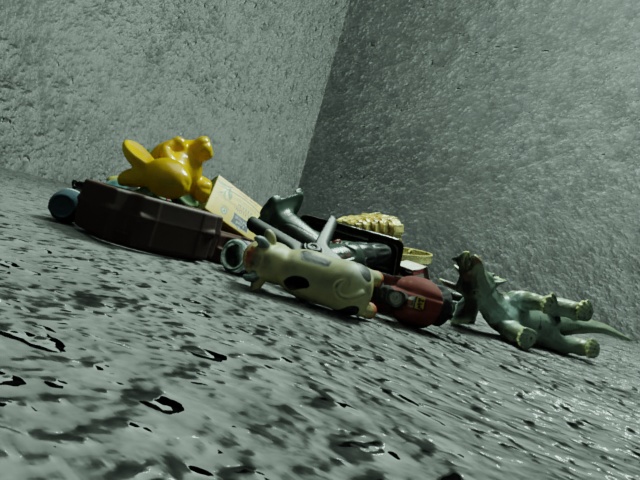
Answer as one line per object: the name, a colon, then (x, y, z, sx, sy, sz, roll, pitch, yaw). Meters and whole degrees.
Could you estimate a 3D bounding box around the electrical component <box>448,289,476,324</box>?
electrical component: (0.274, 0.135, 1.159, 0.115, 0.058, 0.134, 13, 2, -16)

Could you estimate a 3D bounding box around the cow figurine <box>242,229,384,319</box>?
cow figurine: (-0.021, 0.048, 0.734, 0.195, 0.085, 0.127, 17, -5, 23)

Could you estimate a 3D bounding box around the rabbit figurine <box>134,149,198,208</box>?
rabbit figurine: (-0.321, -0.088, 1.054, 0.159, 0.170, 0.121, 14, 1, -25)

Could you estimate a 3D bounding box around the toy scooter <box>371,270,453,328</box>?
toy scooter: (0.109, 0.085, 0.834, 0.135, 0.075, 0.184, 16, -3, -20)

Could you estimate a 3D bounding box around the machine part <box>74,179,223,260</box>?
machine part: (-0.283, -0.031, 0.890, 0.201, 0.087, 0.202, 16, -1, -44)

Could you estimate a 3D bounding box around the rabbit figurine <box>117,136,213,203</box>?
rabbit figurine: (-0.265, -0.125, 0.936, 0.162, 0.121, 0.173, 13, 19, -15)

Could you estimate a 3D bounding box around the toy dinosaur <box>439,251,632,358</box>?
toy dinosaur: (0.400, 0.147, 1.033, 0.404, 0.131, 0.192, 22, -2, -29)

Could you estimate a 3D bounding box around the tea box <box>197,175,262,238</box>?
tea box: (-0.183, -0.045, 1.147, 0.068, 0.098, 0.169, -24, -49, 39)

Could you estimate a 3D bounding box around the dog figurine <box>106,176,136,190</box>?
dog figurine: (-0.348, -0.061, 1.180, 0.219, 0.108, 0.191, 19, 1, 25)

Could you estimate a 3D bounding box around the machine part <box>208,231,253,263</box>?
machine part: (-0.166, 0.016, 1.025, 0.179, 0.056, 0.179, 16, -1, 0)

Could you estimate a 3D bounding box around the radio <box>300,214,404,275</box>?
radio: (0.052, 0.035, 1.101, 0.230, 0.131, 0.073, 16, -2, 5)

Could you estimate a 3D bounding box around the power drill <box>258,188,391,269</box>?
power drill: (-0.002, -0.003, 1.005, 0.232, 0.086, 0.207, -20, 60, -42)

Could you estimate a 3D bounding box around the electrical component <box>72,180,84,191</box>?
electrical component: (-0.455, -0.074, 1.098, 0.119, 0.074, 0.047, 19, 2, 19)

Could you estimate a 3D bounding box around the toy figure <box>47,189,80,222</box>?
toy figure: (-0.434, -0.058, 0.952, 0.064, 0.058, 0.154, 30, -3, -10)
